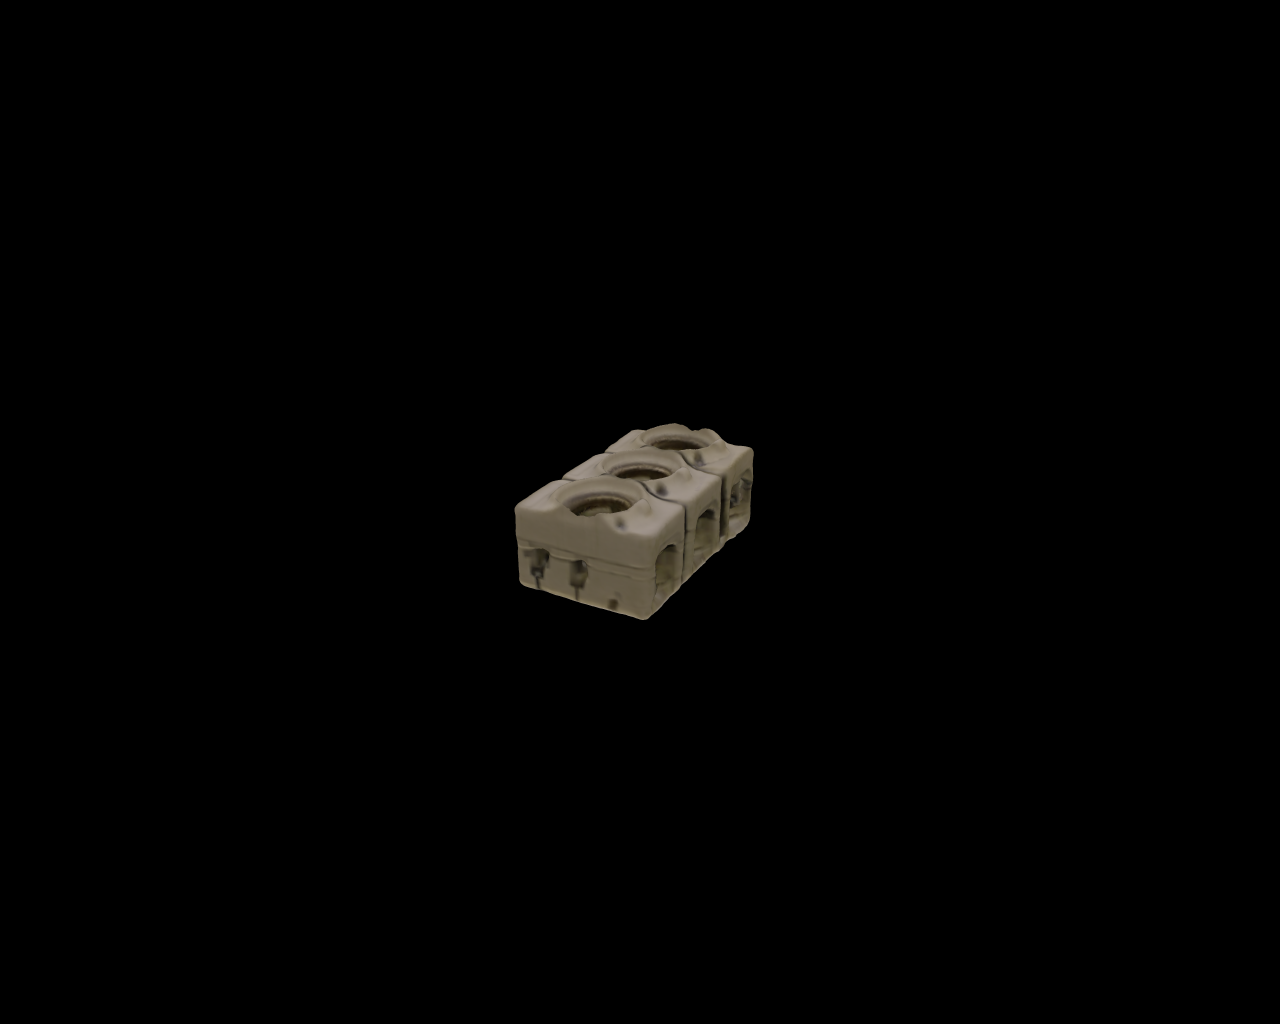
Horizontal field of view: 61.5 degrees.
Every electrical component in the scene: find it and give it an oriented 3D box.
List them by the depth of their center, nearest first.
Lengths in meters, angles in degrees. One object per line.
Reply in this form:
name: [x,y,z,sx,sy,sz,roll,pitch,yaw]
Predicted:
electrical component: [0.001,-0.003,0.650,0.089,0.061,0.150,12,27,25]
